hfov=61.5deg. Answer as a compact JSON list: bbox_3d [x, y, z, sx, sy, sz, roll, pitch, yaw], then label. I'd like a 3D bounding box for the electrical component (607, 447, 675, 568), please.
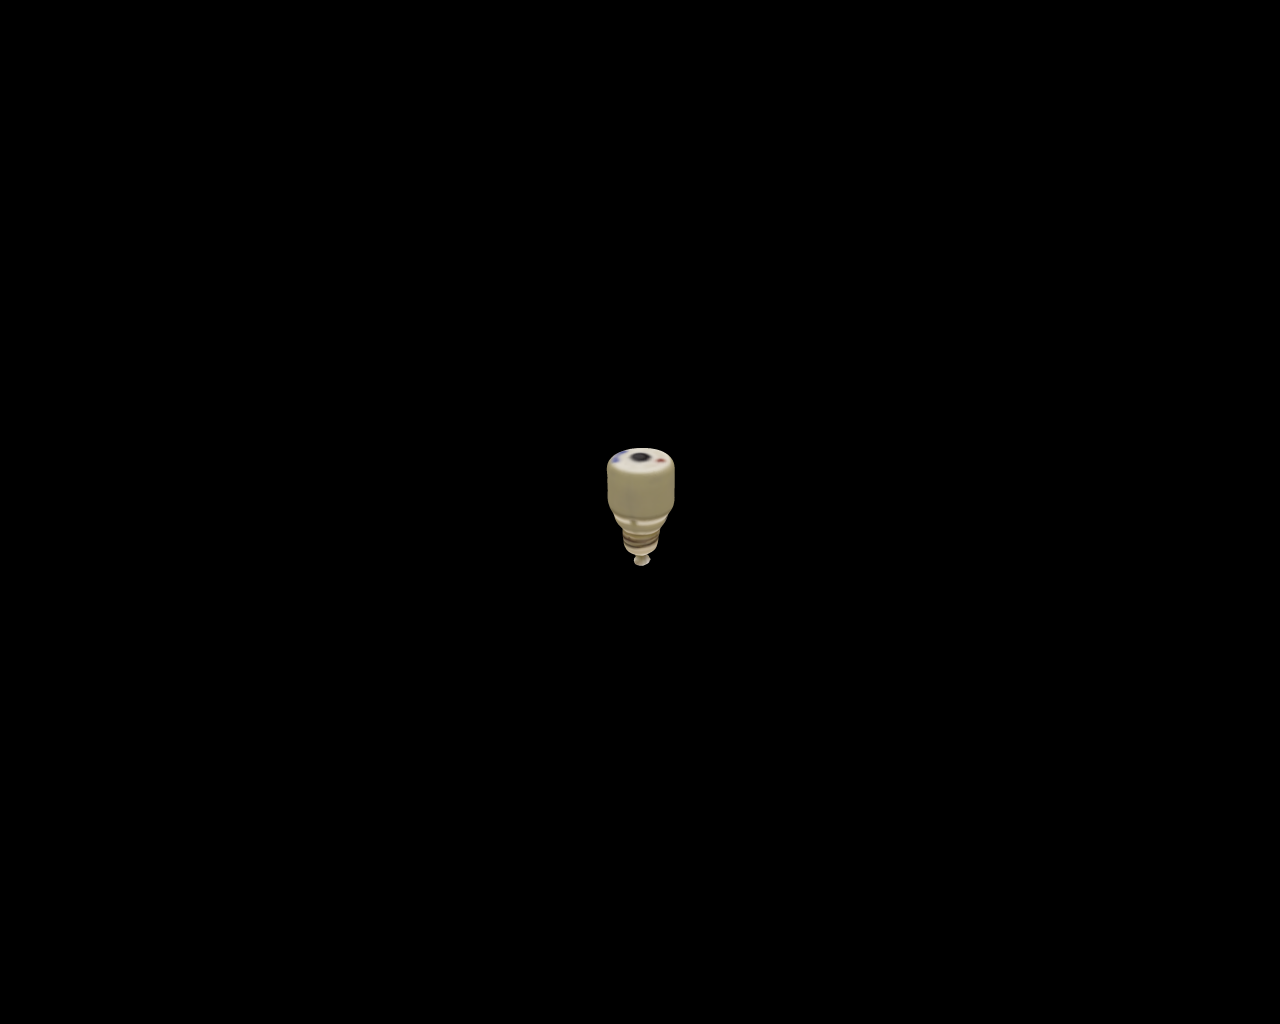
[{"bbox_3d":[0.001,-0.003,0.650,0.040,0.078,0.040,0,28,0],"label":"electrical component"}]
